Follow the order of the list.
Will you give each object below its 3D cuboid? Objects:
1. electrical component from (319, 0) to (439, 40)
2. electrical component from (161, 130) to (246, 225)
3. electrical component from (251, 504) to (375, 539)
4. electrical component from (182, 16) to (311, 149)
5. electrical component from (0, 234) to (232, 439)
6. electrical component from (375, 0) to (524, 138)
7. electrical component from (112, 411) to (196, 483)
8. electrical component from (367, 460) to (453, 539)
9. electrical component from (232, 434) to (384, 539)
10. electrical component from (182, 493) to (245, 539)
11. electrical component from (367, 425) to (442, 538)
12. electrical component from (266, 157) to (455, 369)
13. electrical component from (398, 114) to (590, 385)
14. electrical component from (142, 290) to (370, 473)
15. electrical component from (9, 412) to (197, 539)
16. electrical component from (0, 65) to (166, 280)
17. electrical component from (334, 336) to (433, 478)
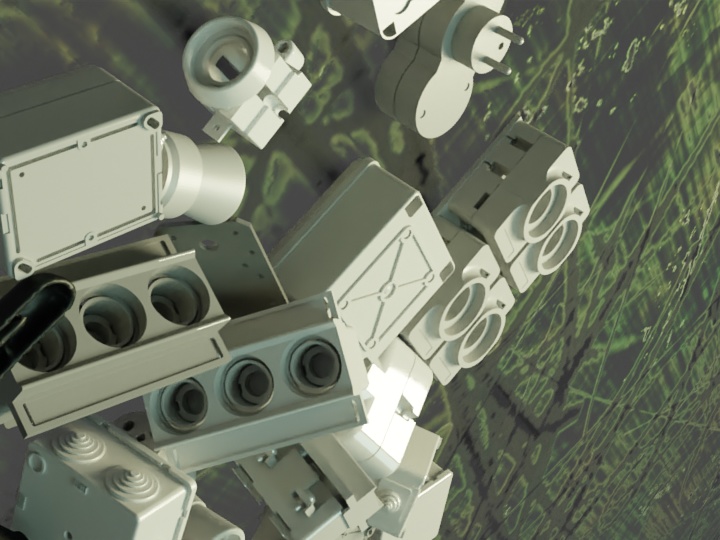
[{"bbox_3d":[0.024,-0.188,0.568,0.113,0.057,0.078,-43,147,-18],"label":"electrical component"},{"bbox_3d":[-0.094,-0.048,0.558,0.055,0.045,0.045,6,115,-54],"label":"electrical component"},{"bbox_3d":[-0.046,0.213,0.852,0.096,0.061,0.061,12,109,-57],"label":"electrical component"},{"bbox_3d":[-0.061,-0.099,0.554,0.066,0.048,0.055,-53,156,-3],"label":"electrical component"},{"bbox_3d":[-0.138,0.035,0.553,0.121,0.078,0.063,-18,165,-43],"label":"electrical component"},{"bbox_3d":[0.066,-0.143,0.650,0.052,0.074,0.138,-7,125,-50],"label":"electrical component"},{"bbox_3d":[-0.131,0.118,0.666,0.045,0.045,0.055,-43,146,-17],"label":"electrical component"},{"bbox_3d":[0.031,0.217,0.969,0.100,0.048,0.099,-26,138,-38],"label":"electrical component"},{"bbox_3d":[-0.049,0.121,0.697,0.063,0.121,0.078,-37,154,-12],"label":"electrical component"},{"bbox_3d":[-0.114,0.171,0.718,0.044,0.065,0.044,-33,142,-30],"label":"electrical component"},{"bbox_3d":[0.022,0.166,0.871,0.096,0.061,0.061,-51,164,-71],"label":"electrical component"},{"bbox_3d":[0.000,0.000,0.715,0.108,0.056,0.108,-48,148,-10],"label":"electrical component"},{"bbox_3d":[0.096,-0.010,0.827,0.186,0.060,0.105,-49,148,-8],"label":"electrical component"},{"bbox_3d":[-0.060,0.067,0.637,0.121,0.078,0.063,-17,173,10],"label":"electrical component"},{"bbox_3d":[-0.151,0.142,0.614,0.048,0.100,0.099,-26,140,-57],"label":"electrical component"},{"bbox_3d":[-0.134,-0.050,0.487,0.096,0.061,0.061,-28,140,-36],"label":"electrical component"},{"bbox_3d":[0.004,0.093,0.770,0.059,0.054,0.095,45,53,-30],"label":"electrical component"}]
